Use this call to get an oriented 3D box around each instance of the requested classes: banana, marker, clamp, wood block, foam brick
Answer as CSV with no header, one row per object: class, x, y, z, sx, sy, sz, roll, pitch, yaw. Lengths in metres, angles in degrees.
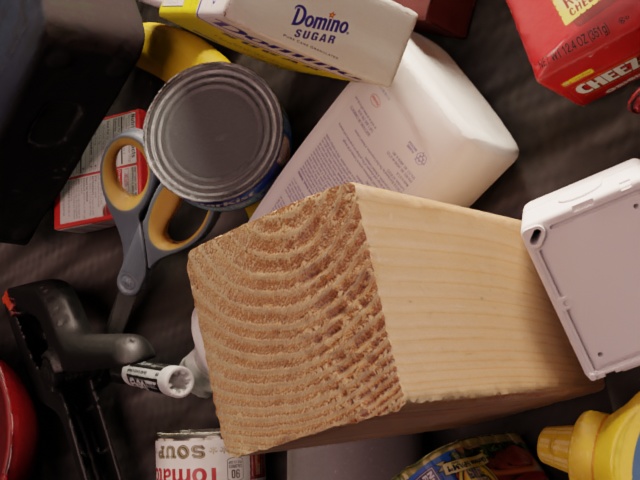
banana,-0.076,-0.087,0.697,0.070,0.037,0.198,-43,64,22
marker,-0.111,0.088,0.687,0.121,0.020,0.020,-6,81,62
clamp,-0.164,0.081,0.717,0.210,0.036,0.165,49,135,39
wood block,0.045,0.040,0.498,0.090,0.205,0.091,-22,73,31
foam brick,0.059,-0.158,0.601,0.053,0.051,0.078,18,96,34

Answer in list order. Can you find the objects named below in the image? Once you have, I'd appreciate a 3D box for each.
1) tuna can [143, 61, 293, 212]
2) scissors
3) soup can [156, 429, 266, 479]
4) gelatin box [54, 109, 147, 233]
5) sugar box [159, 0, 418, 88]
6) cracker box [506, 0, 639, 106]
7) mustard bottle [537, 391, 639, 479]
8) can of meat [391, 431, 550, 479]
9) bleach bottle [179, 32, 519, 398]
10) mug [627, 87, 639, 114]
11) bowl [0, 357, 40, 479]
tuna can,-0.060,-0.061,0.638,0.086,0.033,0.086,-2,79,11
scissors,-0.135,0.008,0.714,0.096,0.016,0.202,46,120,6
soup can,-0.066,0.167,0.649,0.069,0.068,0.102,-7,81,34
gelatin box,-0.146,-0.047,0.747,0.089,0.030,0.073,-9,79,34
sugar box,-0.025,-0.122,0.581,0.048,0.093,0.176,-68,21,7
cracker box,0.154,-0.200,0.526,0.164,0.072,0.214,-26,71,30
mustard bottle,0.190,0.108,0.480,0.192,0.058,0.096,4,77,36
can of meat,0.087,0.145,0.525,0.057,0.101,0.084,-46,60,23
bleach bottle,-0.004,0.001,0.625,0.251,0.067,0.103,-46,59,26
mug,0.192,-0.040,0.483,0.117,0.093,0.081,-42,65,59
bowl,-0.257,0.148,0.786,0.162,0.055,0.162,-8,76,36
